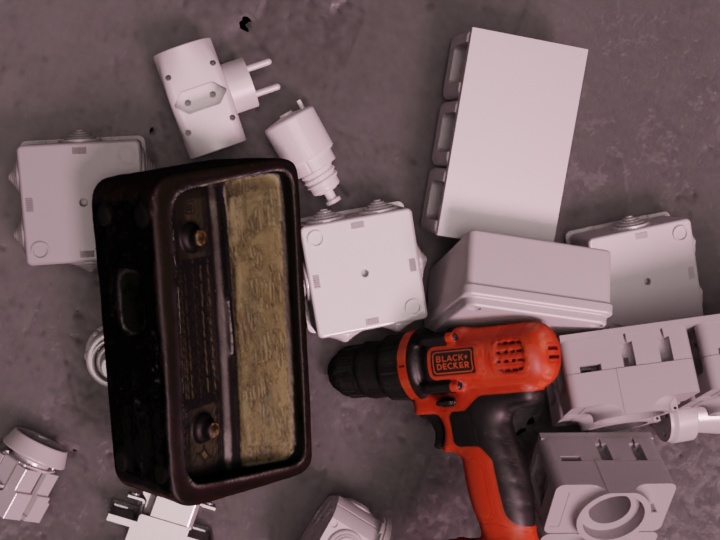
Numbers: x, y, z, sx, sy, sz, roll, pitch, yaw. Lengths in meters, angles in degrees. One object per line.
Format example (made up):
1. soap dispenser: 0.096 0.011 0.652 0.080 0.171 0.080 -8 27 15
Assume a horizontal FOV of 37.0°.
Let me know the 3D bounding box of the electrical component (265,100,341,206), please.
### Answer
1. electrical component: -0.038 -0.084 0.790 0.040 0.040 0.078 -30 100 -5

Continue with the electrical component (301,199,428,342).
1. electrical component: 0.000 0.000 0.801 0.100 0.048 0.099 -10 98 -8

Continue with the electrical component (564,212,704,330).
1. electrical component: 0.215 0.006 0.838 0.100 0.048 0.099 -12 98 -8

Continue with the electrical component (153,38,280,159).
1. electrical component: -0.098 -0.129 0.773 0.079 0.043 0.077 -20 99 -6

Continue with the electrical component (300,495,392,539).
1. electrical component: -0.015 0.211 0.807 0.051 0.080 0.080 33 90 -6

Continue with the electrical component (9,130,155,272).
1. electrical component: -0.195 -0.049 0.763 0.100 0.048 0.099 -4 98 -10

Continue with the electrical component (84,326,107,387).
1. electrical component: -0.175 0.064 0.772 0.048 0.062 0.048 -1 96 -9

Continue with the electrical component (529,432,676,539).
1. electrical component: 0.170 0.199 0.813 0.089 0.061 0.150 1 125 -10

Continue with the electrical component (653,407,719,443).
1. electrical component: 0.266 0.113 0.860 0.055 0.045 0.045 -8 98 -8

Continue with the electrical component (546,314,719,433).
1. electrical component: 0.237 0.076 0.790 0.186 0.105 0.060 -8 74 0

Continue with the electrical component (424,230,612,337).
1. electrical component: 0.113 0.018 0.788 0.109 0.108 0.056 8 73 -10

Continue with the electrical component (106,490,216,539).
1. electrical component: -0.144 0.177 0.801 0.081 0.042 0.063 19 89 -12

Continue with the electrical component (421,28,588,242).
1. electrical component: 0.105 -0.095 0.801 0.089 0.062 0.150 8 95 -10

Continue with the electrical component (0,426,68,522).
1. electrical component: -0.243 0.147 0.775 0.048 0.066 0.055 24 82 24
